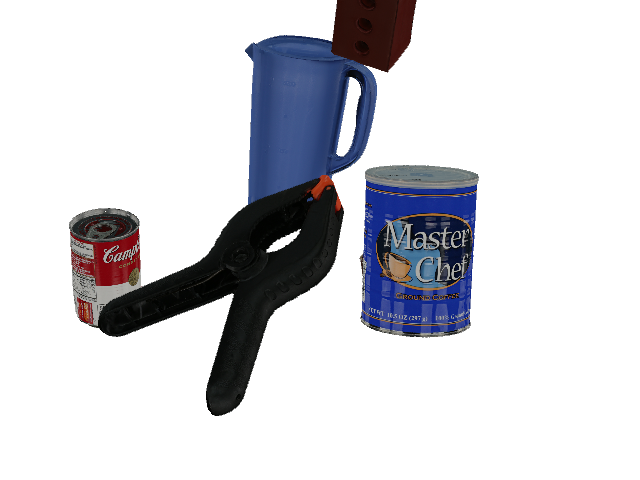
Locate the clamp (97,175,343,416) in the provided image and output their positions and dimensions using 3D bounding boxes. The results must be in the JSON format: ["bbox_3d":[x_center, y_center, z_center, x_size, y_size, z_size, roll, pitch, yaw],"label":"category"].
[{"bbox_3d":[-0.042,0.029,0.653,0.120,0.171,0.039,41,-16,34],"label":"clamp"}]

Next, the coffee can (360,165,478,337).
[{"bbox_3d":[0.090,0.007,0.977,0.103,0.140,0.103,1,11,0],"label":"coffee can"}]

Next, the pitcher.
[{"bbox_3d":[-0.024,-0.142,1.415,0.144,0.243,0.149,-3,24,-21],"label":"pitcher"}]

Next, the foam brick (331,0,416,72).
[{"bbox_3d":[0.045,-0.184,0.853,0.053,0.078,0.051,21,49,14],"label":"foam brick"}]

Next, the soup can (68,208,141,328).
[{"bbox_3d":[-0.213,0.028,1.062,0.068,0.102,0.068,2,27,-1],"label":"soup can"}]

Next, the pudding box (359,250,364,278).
[{"bbox_3d":[0.104,0.052,1.211,0.114,0.090,0.039,16,51,22],"label":"pudding box"}]
